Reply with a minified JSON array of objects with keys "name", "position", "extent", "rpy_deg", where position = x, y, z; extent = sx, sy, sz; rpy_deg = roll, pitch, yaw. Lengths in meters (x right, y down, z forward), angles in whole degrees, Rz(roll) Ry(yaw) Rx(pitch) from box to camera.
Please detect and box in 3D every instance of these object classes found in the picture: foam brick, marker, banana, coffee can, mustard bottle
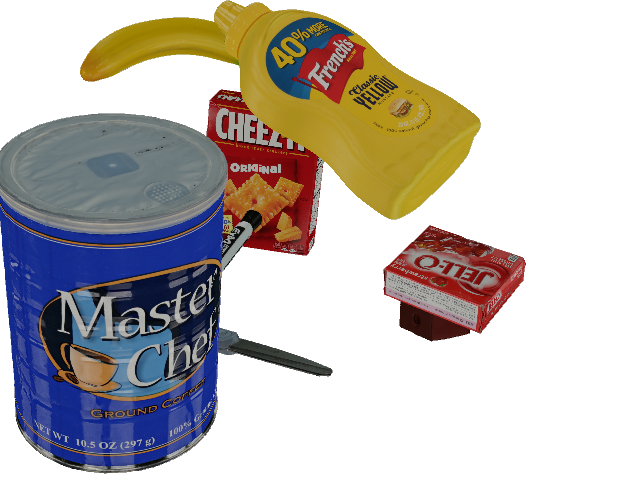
[{"name":"foam brick","position":[0.113,0.053,1.049],"extent":[0.051,0.078,0.053],"rpy_deg":[-11,19,-33]},{"name":"marker","position":[-0.083,0.002,1.015],"extent":[0.020,0.020,0.121],"rpy_deg":[0,26,20]},{"name":"banana","position":[-0.154,-0.194,1.074],"extent":[0.197,0.070,0.037],"rpy_deg":[-9,-38,-32]},{"name":"coffee can","position":[-0.098,0.024,0.510],"extent":[0.103,0.140,0.103],"rpy_deg":[4,32,-3]},{"name":"mustard bottle","position":[0.005,-0.100,0.706],"extent":[0.096,0.192,0.058],"rpy_deg":[-42,-19,-33]}]

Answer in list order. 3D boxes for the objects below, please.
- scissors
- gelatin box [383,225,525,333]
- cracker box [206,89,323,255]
[{"name":"scissors","position":[-0.091,0.080,0.797],"extent":[0.096,0.016,0.202],"rpy_deg":[-19,27,-35]},{"name":"gelatin box","position":[0.105,0.028,0.842],"extent":[0.089,0.030,0.073],"rpy_deg":[21,41,28]},{"name":"cracker box","position":[-0.082,-0.095,1.528],"extent":[0.164,0.214,0.072],"rpy_deg":[9,22,7]}]
